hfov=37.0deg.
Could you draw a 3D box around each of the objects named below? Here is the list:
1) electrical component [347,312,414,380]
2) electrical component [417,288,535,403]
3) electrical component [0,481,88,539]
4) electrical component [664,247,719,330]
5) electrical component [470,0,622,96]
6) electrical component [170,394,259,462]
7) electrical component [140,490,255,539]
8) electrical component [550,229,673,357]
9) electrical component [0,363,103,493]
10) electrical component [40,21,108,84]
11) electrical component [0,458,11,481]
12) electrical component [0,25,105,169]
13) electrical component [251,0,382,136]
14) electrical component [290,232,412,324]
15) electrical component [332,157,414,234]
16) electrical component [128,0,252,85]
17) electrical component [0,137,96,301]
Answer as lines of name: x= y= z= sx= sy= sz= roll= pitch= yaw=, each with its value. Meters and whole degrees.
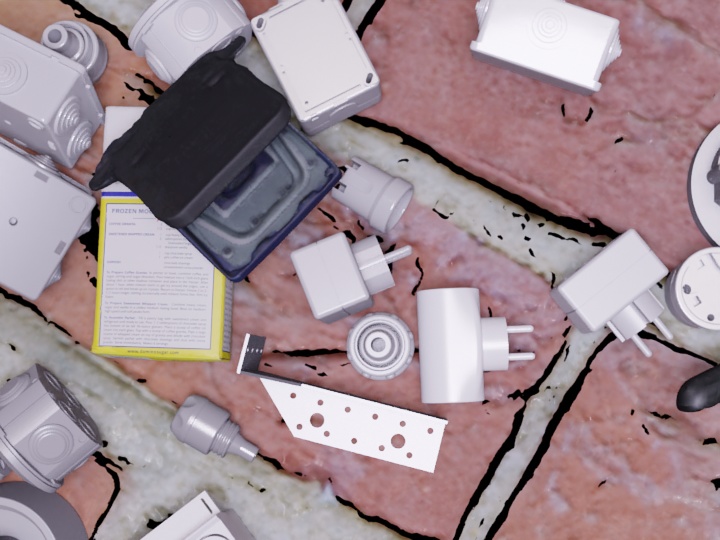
electrical component: x=0.013 y=0.052 z=0.734 sx=0.048 sy=0.062 sz=0.048 roll=0 pitch=85 yaw=3
electrical component: x=0.080 y=0.051 z=0.739 sx=0.079 sy=0.043 sz=0.077 roll=-3 pitch=85 yaw=3
electrical component: x=-0.247 y=0.202 z=0.736 sx=0.108 sy=0.060 sz=0.108 roll=0 pitch=85 yaw=3
electrical component: x=0.237 y=0.014 z=0.732 sx=0.055 sy=0.047 sz=0.055 roll=0 pitch=85 yaw=3
electrical component: x=0.125 y=-0.156 z=0.729 sx=0.100 sy=0.100 sz=0.048 roll=20 pitch=99 yaw=5
electrical component: x=-0.099 y=0.114 z=0.749 sx=0.061 sy=0.035 sz=0.035 roll=30 pitch=87 yaw=3
electrical component: x=-0.127 y=0.216 z=0.727 sx=0.121 sy=0.063 sz=0.078 roll=-37 pitch=84 yaw=-1
electrical component: x=0.181 y=0.023 z=0.735 sx=0.066 sy=0.047 sz=0.076 roll=-39 pitch=84 yaw=-1
electrical component: x=-0.218 y=0.108 z=0.734 sx=0.051 sy=0.080 sz=0.080 roll=-40 pitch=84 yaw=-6
electrical component: x=-0.207 y=-0.157 z=0.764 sx=0.043 sy=0.062 sz=0.043 roll=0 pitch=85 yaw=3
electrical component: x=-0.279 y=0.134 z=0.752 sx=0.055 sy=0.045 sz=0.045 roll=-20 pitch=84 yaw=1
electrical component: x=-0.232 y=-0.121 z=0.746 sx=0.100 sy=0.099 sz=0.048 roll=27 pitch=74 yaw=5
electrical component: x=-0.032 y=-0.151 z=0.755 sx=0.062 sy=0.061 sz=0.096 roll=-27 pitch=84 yaw=0
electrical component: x=0.000 y=0.000 z=0.729 sx=0.076 sy=0.083 sz=0.047 roll=-22 pitch=84 yaw=1
electrical component: x=0.008 y=-0.054 z=0.756 sx=0.046 sy=0.040 sz=0.040 roll=32 pitch=87 yaw=11
electrical component: x=-0.117 y=-0.166 z=0.752 sx=0.080 sy=0.080 sz=0.051 roll=-40 pitch=89 yaw=-1
electrical component: x=-0.242 y=-0.037 z=0.744 sx=0.100 sy=0.048 sz=0.099 roll=32 pitch=87 yaw=-25
